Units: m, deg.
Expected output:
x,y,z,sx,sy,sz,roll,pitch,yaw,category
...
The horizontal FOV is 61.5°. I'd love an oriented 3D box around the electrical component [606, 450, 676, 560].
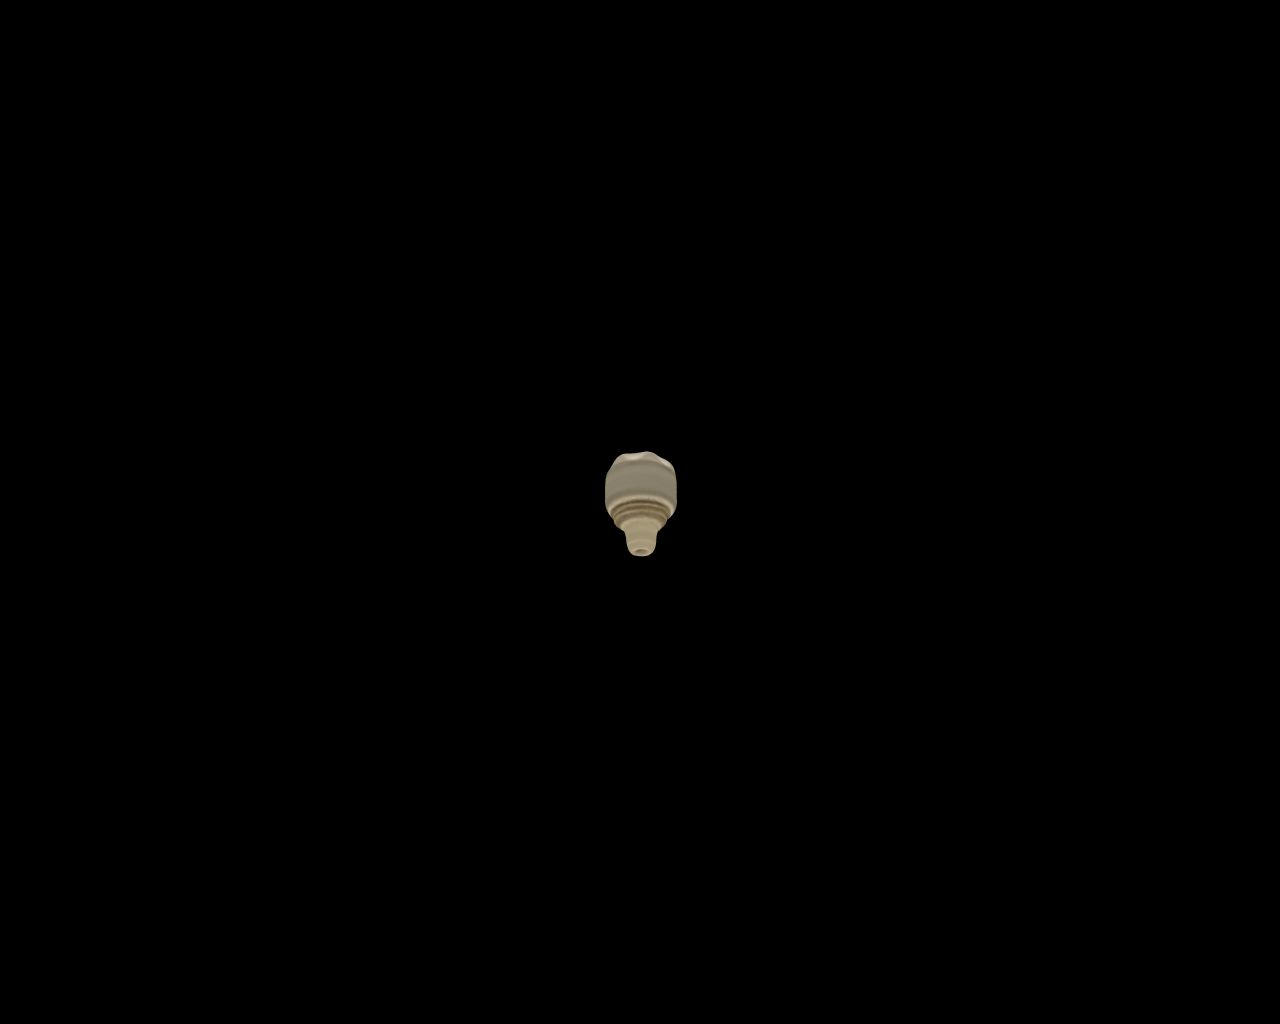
x,y,z,sx,sy,sz,roll,pitch,yaw,category
0.001,-0.003,0.650,0.043,0.062,0.043,0,-27,0,electrical component
